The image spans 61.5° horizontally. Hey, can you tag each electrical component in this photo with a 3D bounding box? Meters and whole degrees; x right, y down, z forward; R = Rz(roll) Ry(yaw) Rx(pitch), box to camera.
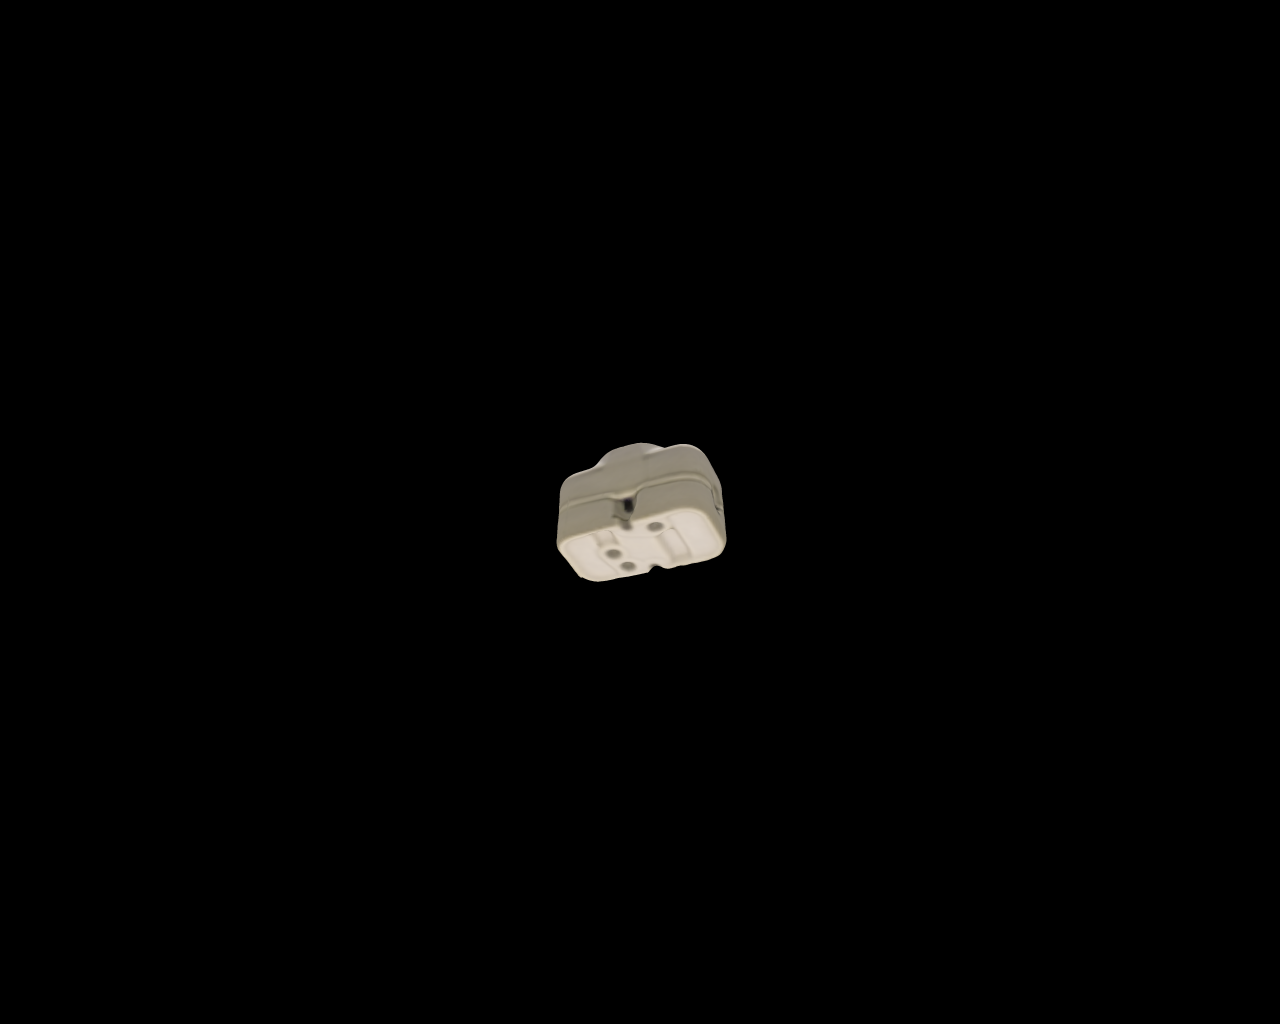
[{"bbox_3d":[0.001,-0.003,0.650,0.095,0.059,0.053,-14,-40,17],"label":"electrical component"}]
